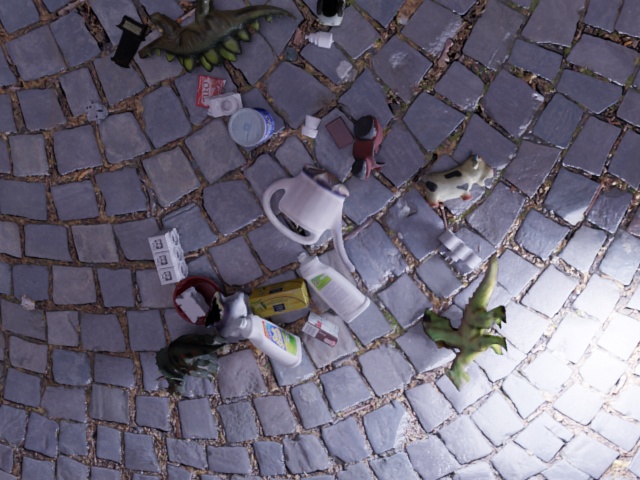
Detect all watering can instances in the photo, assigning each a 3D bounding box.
[{"bbox_3d":[0.005,-0.075,1.493,0.347,0.105,0.222,34,102,-3],"label":"watering can"}]

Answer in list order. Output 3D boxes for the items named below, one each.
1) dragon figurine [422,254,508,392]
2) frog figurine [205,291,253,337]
[{"bbox_3d":[0.428,0.249,1.543,0.242,0.123,0.409,-5,93,14],"label":"dragon figurine"},{"bbox_3d":[-0.247,0.223,1.548,0.159,0.122,0.138,11,83,-39],"label":"frog figurine"}]
